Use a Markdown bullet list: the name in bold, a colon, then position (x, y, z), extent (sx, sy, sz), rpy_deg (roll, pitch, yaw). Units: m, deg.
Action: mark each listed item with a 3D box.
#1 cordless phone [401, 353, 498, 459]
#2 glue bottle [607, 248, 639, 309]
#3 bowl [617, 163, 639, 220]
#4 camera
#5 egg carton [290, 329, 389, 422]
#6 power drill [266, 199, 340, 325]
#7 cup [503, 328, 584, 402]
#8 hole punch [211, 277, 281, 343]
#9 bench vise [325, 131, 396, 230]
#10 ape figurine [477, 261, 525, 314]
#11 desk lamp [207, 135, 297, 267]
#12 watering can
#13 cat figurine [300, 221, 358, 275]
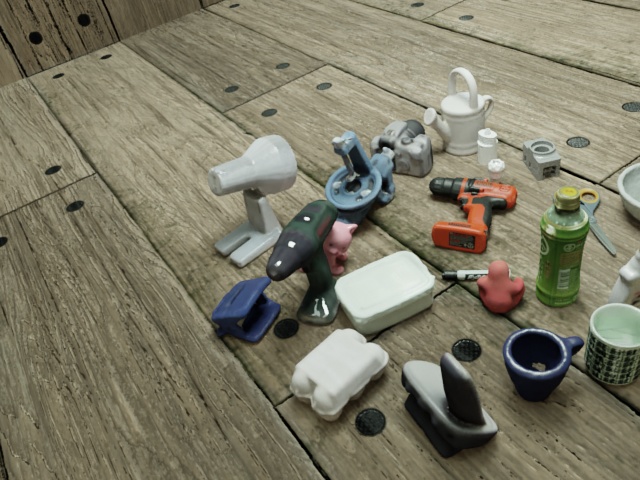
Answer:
- **cordless phone**: position (0.172, 0.197, 0.790), extent (0.094, 0.185, 0.147), rpy_deg (-29, 42, -17)
- **glue bottle**: position (0.483, 0.060, 0.872), extent (0.078, 0.173, 0.037), rpy_deg (-22, 41, -10)
- **bowl**: position (0.638, -0.073, 1.061), extent (0.167, 0.075, 0.167), rpy_deg (-8, 40, 7)
- **camera**: position (0.206, -0.232, 1.345), extent (0.142, 0.101, 0.137), rpy_deg (17, 49, 31)
- **egg carton**: position (0.030, 0.209, 0.905), extent (0.150, 0.069, 0.107), rpy_deg (-39, 46, -27)
- **power drill**: position (-0.018, 0.047, 0.999), extent (0.075, 0.209, 0.230), rpy_deg (4, 43, 20)
- **cup**: position (0.323, 0.185, 0.831), extent (0.118, 0.095, 0.091), rpy_deg (-18, 40, -5)
- **hole punch**: position (-0.141, 0.119, 1.040), extent (0.100, 0.091, 0.109), rpy_deg (11, 46, 26)
- **bench vise**: position (0.077, -0.148, 1.191), extent (0.121, 0.220, 0.207), rpy_deg (5, 43, 21)
- **ape figurine**: position (0.304, 0.073, 0.970), extent (0.077, 0.092, 0.076), rpy_deg (14, 47, 29)
- **desk lamp**: position (-0.139, -0.089, 1.186), extent (0.204, 0.214, 0.117), rpy_deg (-39, 46, -27)
- **watering can**: position (0.323, -0.297, 1.316), extent (0.100, 0.194, 0.173), rpy_deg (27, 54, 38)
- **cat figurine**: position (0.010, 0.004, 1.112), extent (0.127, 0.118, 0.067), rpy_deg (2, 42, 18)
